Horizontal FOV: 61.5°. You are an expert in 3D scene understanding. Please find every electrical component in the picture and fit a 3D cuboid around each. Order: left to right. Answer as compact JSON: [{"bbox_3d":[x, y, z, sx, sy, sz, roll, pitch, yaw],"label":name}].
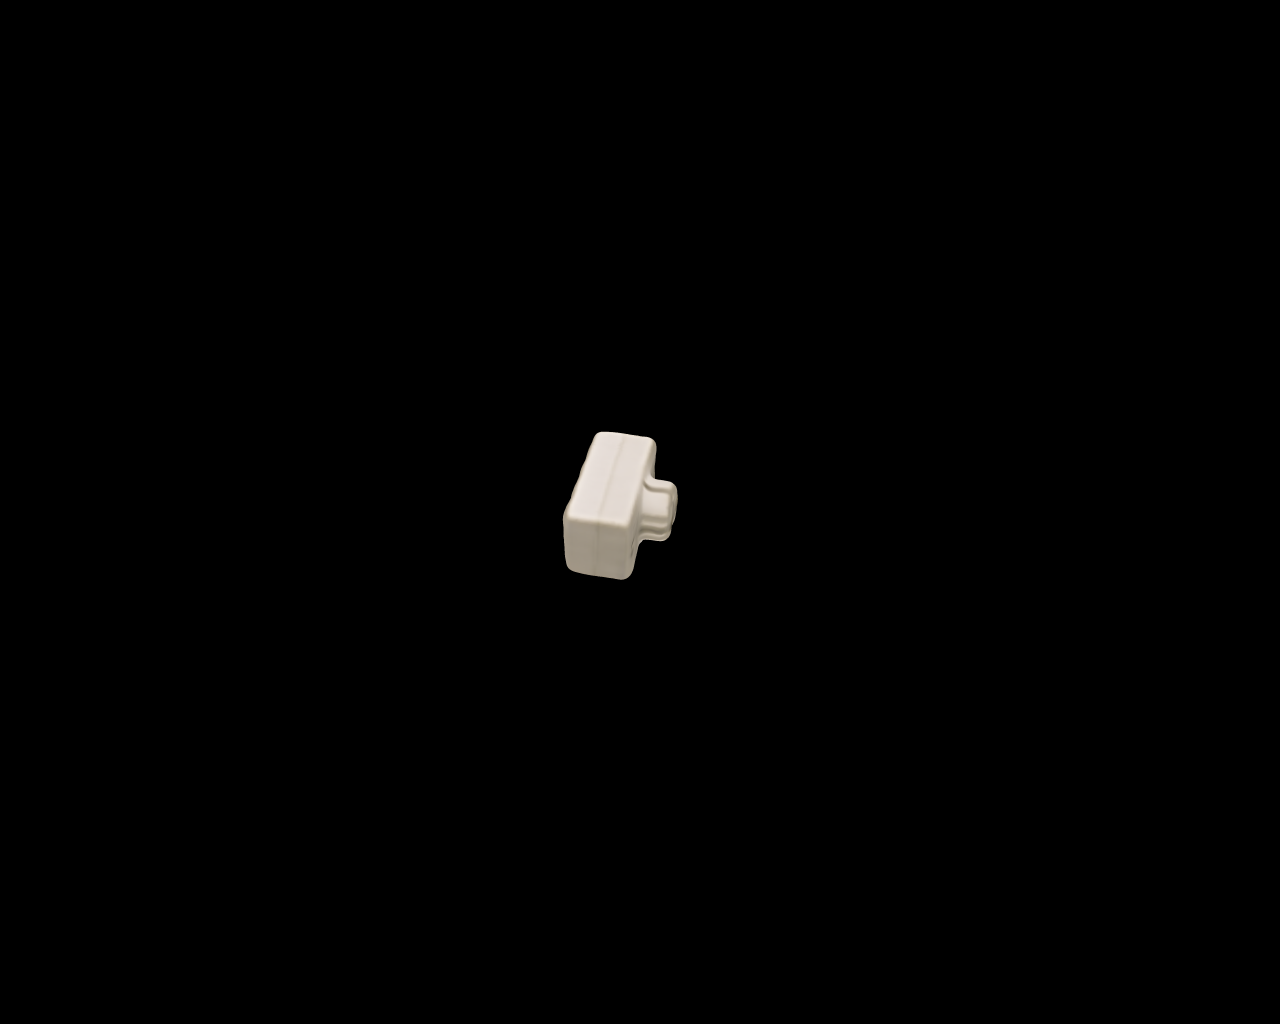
[{"bbox_3d":[0.001,-0.003,0.650,0.076,0.047,0.083,8,44,8],"label":"electrical component"}]
